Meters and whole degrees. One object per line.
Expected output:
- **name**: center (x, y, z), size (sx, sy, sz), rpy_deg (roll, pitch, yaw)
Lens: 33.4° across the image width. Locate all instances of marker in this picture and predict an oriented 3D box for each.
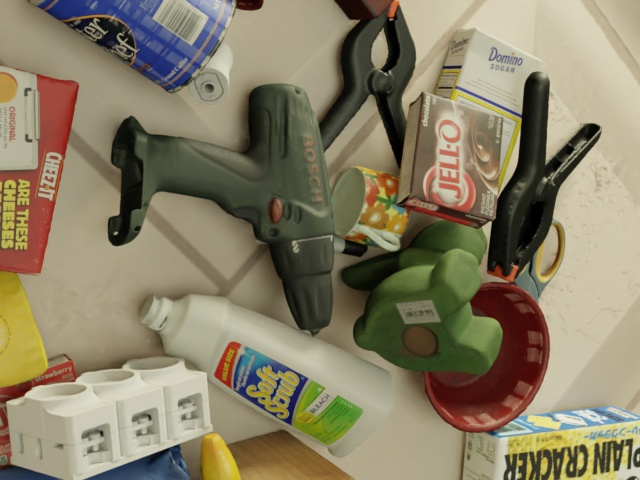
- **marker**: center (-0.007, 0.001, 1.043), size (0.120, 0.020, 0.020), rpy_deg (8, 95, -28)

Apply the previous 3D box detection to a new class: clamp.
- **clamp**: center (0.220, -0.062, 1.106), size (0.164, 0.036, 0.210), rpy_deg (34, 79, -50)
- **clamp**: center (0.044, -0.147, 1.034), size (0.120, 0.039, 0.171), rpy_deg (-4, 98, -32)

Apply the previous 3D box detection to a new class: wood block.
- **wood block**: center (-0.021, 0.254, 0.973), size (0.090, 0.206, 0.091), rpy_deg (-12, 103, -25)

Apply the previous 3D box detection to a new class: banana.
- **banana**: center (-0.097, 0.259, 0.961), size (0.037, 0.070, 0.198), rpy_deg (-34, 150, -45)

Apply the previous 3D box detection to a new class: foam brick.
- **foam brick**: center (0.034, -0.253, 1.004), size (0.051, 0.053, 0.078), rpy_deg (-48, 117, -12)

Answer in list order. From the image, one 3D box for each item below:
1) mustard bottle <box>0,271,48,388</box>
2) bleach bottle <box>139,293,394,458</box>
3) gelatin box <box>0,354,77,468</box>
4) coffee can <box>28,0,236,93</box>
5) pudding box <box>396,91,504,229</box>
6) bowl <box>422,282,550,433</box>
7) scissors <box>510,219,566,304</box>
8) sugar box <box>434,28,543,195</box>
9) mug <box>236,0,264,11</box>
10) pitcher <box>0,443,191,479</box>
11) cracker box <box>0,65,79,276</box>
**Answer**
- **mustard bottle**: center (-0.329, 0.096, 0.872), size (0.191, 0.058, 0.096), rpy_deg (-19, 90, -22)
- **bleach bottle**: center (-0.057, 0.119, 1.007), size (0.250, 0.068, 0.103), rpy_deg (27, 126, -21)
- **gelatin box**: center (-0.254, 0.150, 0.937), size (0.089, 0.030, 0.073), rpy_deg (-17, 106, -24)
- **coffee can**: center (-0.155, -0.202, 0.887), size (0.140, 0.103, 0.103), rpy_deg (32, 84, -28)
- **pudding box**: center (0.125, -0.075, 1.019), size (0.090, 0.039, 0.113), rpy_deg (15, 67, -18)
- **bowl**: center (0.164, 0.119, 1.129), size (0.161, 0.055, 0.162), rpy_deg (-5, 100, -26)
- **scissors**: center (0.216, 0.069, 1.170), size (0.096, 0.016, 0.202), rpy_deg (18, 90, -27)
- **sugar box**: center (0.156, -0.118, 1.092), size (0.093, 0.048, 0.176), rpy_deg (20, 86, -27)
- **mug**: center (-0.063, -0.256, 0.923), size (0.081, 0.117, 0.093), rpy_deg (-63, 154, -11)
- **pitcher**: center (-0.232, 0.259, 0.921), size (0.242, 0.145, 0.149), rpy_deg (-4, 88, -23)
- **cracker box**: center (-0.317, -0.070, 0.846), size (0.213, 0.072, 0.164), rpy_deg (11, 94, -29)
